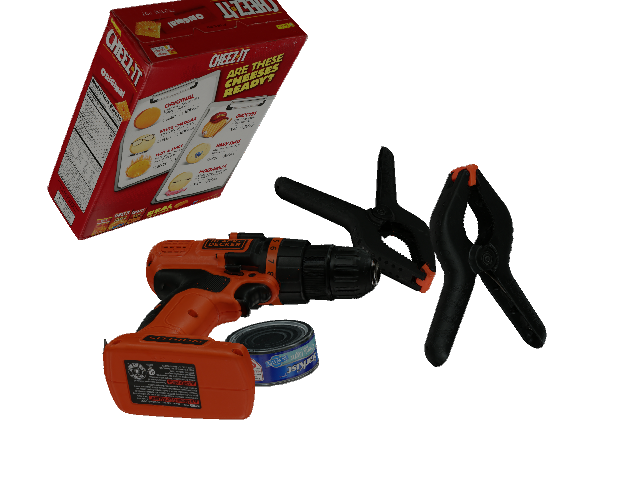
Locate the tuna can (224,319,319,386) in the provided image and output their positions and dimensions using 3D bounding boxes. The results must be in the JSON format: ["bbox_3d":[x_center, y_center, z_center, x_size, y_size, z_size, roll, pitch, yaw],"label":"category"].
[{"bbox_3d":[-0.045,0.102,0.983,0.086,0.034,0.086,-8,15,2],"label":"tuna can"}]

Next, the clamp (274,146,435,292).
[{"bbox_3d":[0.054,-0.021,1.214,0.164,0.210,0.036,-14,-38,-24],"label":"clamp"}]

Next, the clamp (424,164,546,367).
[{"bbox_3d":[0.125,0.024,0.907,0.120,0.171,0.039,-16,0,-33],"label":"clamp"}]

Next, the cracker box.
[{"bbox_3d":[-0.128,-0.108,0.913,0.163,0.072,0.214,-20,-26,-41],"label":"cracker box"}]

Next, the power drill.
[{"bbox_3d":[-0.059,0.054,0.767,0.184,0.057,0.187,-1,25,15],"label":"power drill"}]
